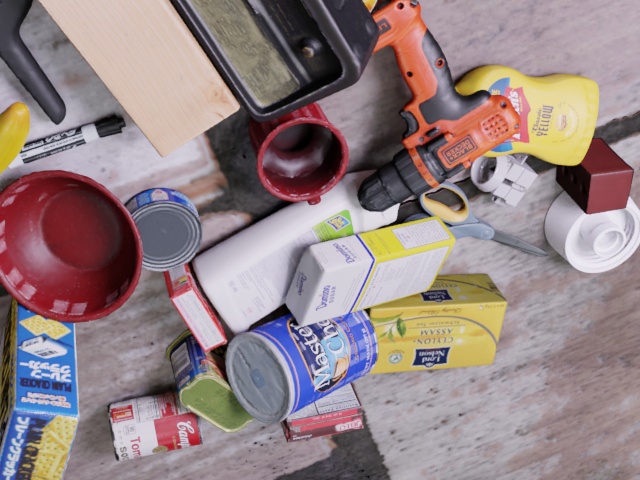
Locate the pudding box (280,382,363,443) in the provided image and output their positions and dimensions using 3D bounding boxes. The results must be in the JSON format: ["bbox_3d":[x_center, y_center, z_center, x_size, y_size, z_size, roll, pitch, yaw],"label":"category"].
[{"bbox_3d":[-0.007,0.182,1.243,0.090,0.113,0.039,-8,123,-11],"label":"pudding box"}]

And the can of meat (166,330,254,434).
[{"bbox_3d":[-0.121,0.161,1.215,0.057,0.084,0.102,-42,123,12],"label":"can of meat"}]

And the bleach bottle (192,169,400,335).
[{"bbox_3d":[-0.008,0.001,1.159,0.251,0.068,0.102,-30,132,0],"label":"bleach bottle"}]

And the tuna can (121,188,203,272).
[{"bbox_3d":[-0.167,-0.011,1.119,0.086,0.034,0.086,-8,124,-12],"label":"tuna can"}]

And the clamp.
[{"bbox_3d":[-0.298,-0.192,0.961,0.164,0.036,0.210,6,124,-22],"label":"clamp"}]

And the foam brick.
[{"bbox_3d":[0.305,-0.072,1.192,0.051,0.078,0.053,-9,124,-13],"label":"foam brick"}]

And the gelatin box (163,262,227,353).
[{"bbox_3d":[-0.136,0.067,1.155,0.030,0.073,0.089,-27,125,2],"label":"gelatin box"}]

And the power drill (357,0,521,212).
[{"bbox_3d":[0.080,-0.137,1.062,0.184,0.057,0.187,-32,108,14],"label":"power drill"}]

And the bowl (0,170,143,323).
[{"bbox_3d":[-0.249,0.000,1.071,0.162,0.055,0.162,3,111,7],"label":"bowl"}]

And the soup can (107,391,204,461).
[{"bbox_3d":[-0.191,0.214,1.239,0.102,0.068,0.068,-10,124,-9],"label":"soup can"}]

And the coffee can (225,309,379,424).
[{"bbox_3d":[-0.019,0.129,1.177,0.140,0.103,0.103,-22,133,-42],"label":"coffee can"}]

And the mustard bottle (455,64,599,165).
[{"bbox_3d":[0.196,-0.135,1.129,0.191,0.058,0.096,4,108,-18],"label":"mustard bottle"}]

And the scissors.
[{"bbox_3d":[0.172,0.000,1.237,0.096,0.016,0.201,-44,123,16],"label":"scissors"}]

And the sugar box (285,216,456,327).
[{"bbox_3d":[0.054,0.032,1.154,0.175,0.048,0.093,-10,142,-31],"label":"sugar box"}]

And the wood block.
[{"bbox_3d":[-0.169,-0.190,0.968,0.091,0.090,0.206,-32,126,6],"label":"wood block"}]

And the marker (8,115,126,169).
[{"bbox_3d":[-0.250,-0.097,1.048,0.121,0.020,0.020,-19,125,-4],"label":"marker"}]

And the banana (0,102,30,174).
[{"bbox_3d":[-0.337,-0.066,1.014,0.198,0.069,0.037,-32,82,15],"label":"banana"}]

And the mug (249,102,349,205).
[{"bbox_3d":[-0.022,-0.089,1.082,0.093,0.081,0.117,-23,125,-1],"label":"mug"}]
